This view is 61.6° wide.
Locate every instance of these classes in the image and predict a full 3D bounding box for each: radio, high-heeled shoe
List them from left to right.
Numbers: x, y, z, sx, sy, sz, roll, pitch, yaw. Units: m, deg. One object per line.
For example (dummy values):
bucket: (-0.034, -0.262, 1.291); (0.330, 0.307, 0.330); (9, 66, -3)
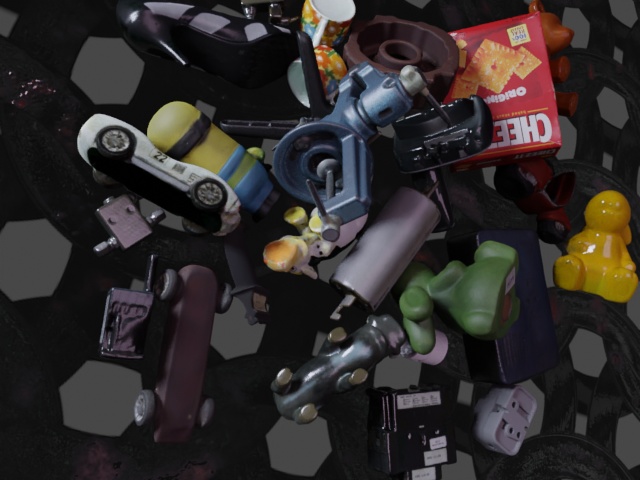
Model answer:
high-heeled shoe: (-0.138, -0.275, 0.719); (0.249, 0.086, 0.145); (-20, 59, -44)
radio: (0.286, 0.097, 0.834); (0.131, 0.073, 0.229); (-6, 85, -27)

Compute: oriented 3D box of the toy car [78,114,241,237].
toy car: (-0.181, -0.069, 0.617); (0.202, 0.073, 0.056); (29, 54, -7)

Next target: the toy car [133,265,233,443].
toy car: (-0.159, 0.129, 0.627); (0.089, 0.053, 0.202); (18, 72, -40)

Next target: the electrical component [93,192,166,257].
electrical component: (-0.233, -0.022, 0.636); (0.094, 0.021, 0.063); (-38, 97, -28)

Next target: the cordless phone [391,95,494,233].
cordless phone: (0.189, -0.106, 0.788); (0.089, 0.147, 0.184); (-24, 100, -59)

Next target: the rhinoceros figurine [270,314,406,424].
rhinoceros figurine: (0.028, 0.162, 0.681); (0.190, 0.112, 0.073); (-34, 68, -14)

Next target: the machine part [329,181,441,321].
machine part: (0.090, 0.012, 0.738); (0.079, 0.079, 0.243); (41, 76, -14)

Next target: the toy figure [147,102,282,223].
toy figure: (-0.126, -0.097, 0.663); (0.180, 0.089, 0.082); (37, 51, -11)

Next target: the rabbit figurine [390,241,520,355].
rabbit figurine: (0.168, 0.084, 0.733); (0.159, 0.170, 0.121); (-46, 131, -39)

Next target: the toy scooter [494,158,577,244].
toy scooter: (0.378, -0.094, 0.910); (0.183, 0.075, 0.135); (47, 66, -14)

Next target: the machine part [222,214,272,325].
machine part: (-0.094, 0.039, 0.669); (0.039, 0.084, 0.139); (-20, 79, 11)

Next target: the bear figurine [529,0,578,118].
bear figurine: (0.399, -0.320, 0.937); (0.196, 0.132, 0.120); (-59, 136, -18)

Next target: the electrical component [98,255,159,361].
electrical component: (-0.213, 0.073, 0.600); (0.048, 0.075, 0.119); (10, 81, -24)

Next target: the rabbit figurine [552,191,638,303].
rabbit figurine: (0.476, 0.002, 0.894); (0.162, 0.122, 0.173); (-16, 114, -52)

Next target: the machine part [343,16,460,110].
machine part: (0.116, -0.260, 0.784); (0.179, 0.056, 0.179); (3, 50, -4)

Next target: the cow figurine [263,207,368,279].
cow figurine: (-0.004, -0.002, 0.714); (0.167, 0.068, 0.098); (-42, 141, -24)

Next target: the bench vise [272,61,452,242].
bench vise: (0.034, -0.097, 0.620); (0.128, 0.224, 0.241); (53, 27, -37)

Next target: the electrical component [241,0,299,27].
electrical component: (-0.073, -0.345, 0.762); (0.078, 0.045, 0.102); (-12, 82, 2)

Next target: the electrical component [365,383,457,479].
electrical component: (0.123, 0.266, 0.733); (0.115, 0.058, 0.134); (3, 79, -23)
